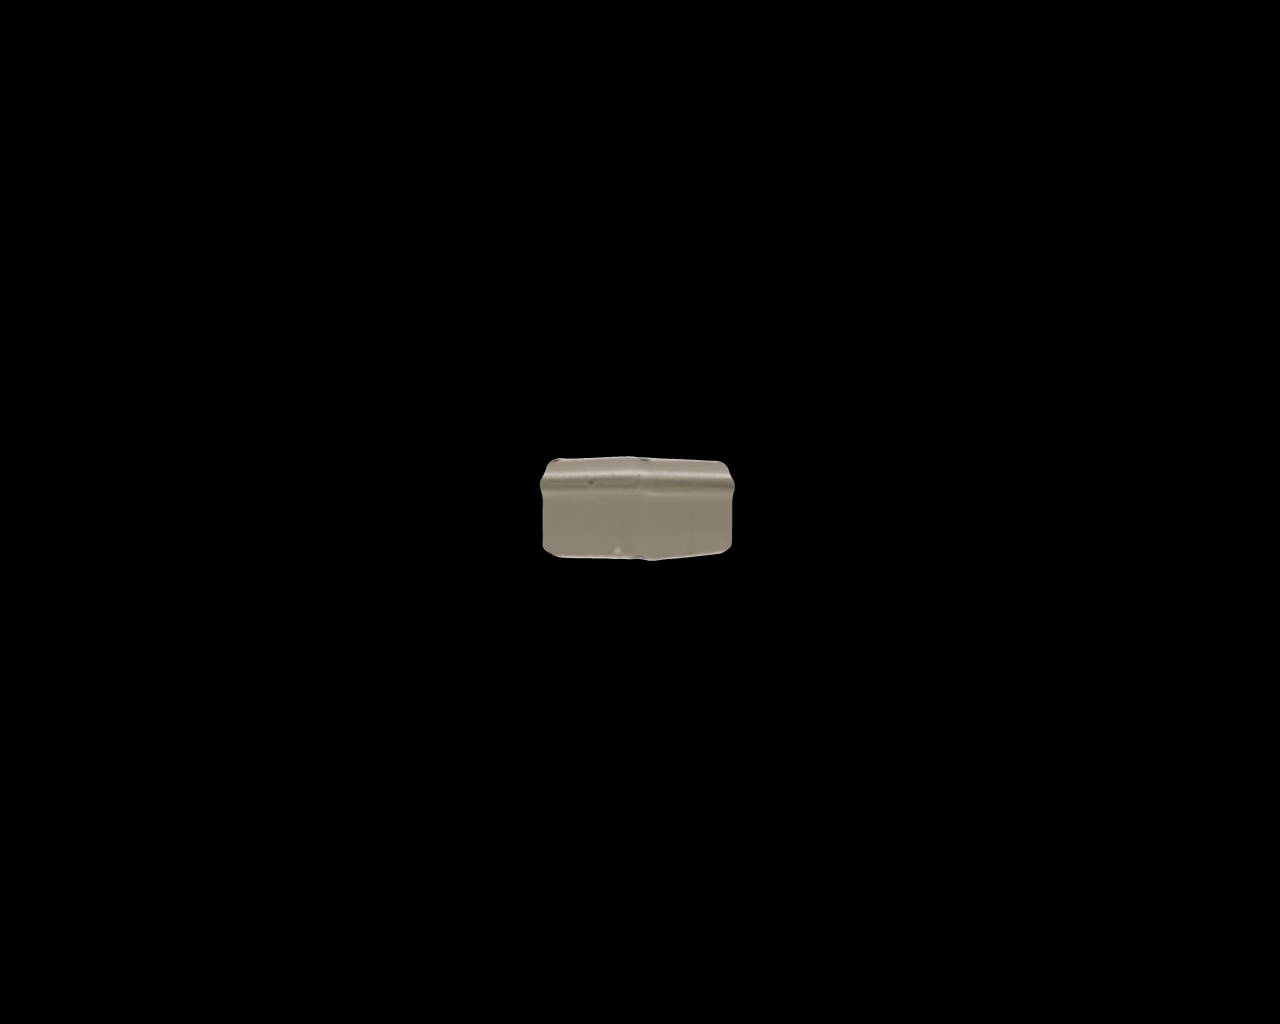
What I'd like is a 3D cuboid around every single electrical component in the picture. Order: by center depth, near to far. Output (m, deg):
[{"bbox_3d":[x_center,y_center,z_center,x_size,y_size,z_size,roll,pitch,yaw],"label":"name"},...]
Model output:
[{"bbox_3d":[0.001,-0.003,0.650,0.078,0.057,0.113,0,0,32],"label":"electrical component"}]
